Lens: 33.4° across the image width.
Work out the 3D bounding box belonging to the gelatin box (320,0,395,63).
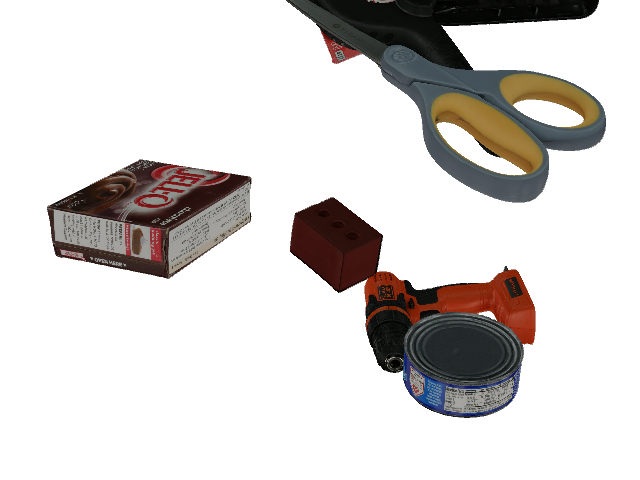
[{"bbox_3d":[0.039,-0.199,0.902,0.089,0.073,0.030,-18,26,13],"label":"gelatin box"}]

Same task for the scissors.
[{"bbox_3d":[0.061,-0.087,0.530,0.096,0.016,0.202,-16,45,-19],"label":"scissors"}]

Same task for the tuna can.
[{"bbox_3d":[0.103,0.089,0.774,0.086,0.034,0.086,0,31,0],"label":"tuna can"}]

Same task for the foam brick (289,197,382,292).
[{"bbox_3d":[0.015,0.003,1.046,0.052,0.051,0.078,-25,48,-33],"label":"foam brick"}]

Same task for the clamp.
[{"bbox_3d":[0.064,-0.140,0.694,0.210,0.164,0.036,20,-36,8],"label":"clamp"}]

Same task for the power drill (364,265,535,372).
[{"bbox_3d":[0.144,0.087,1.209,0.187,0.057,0.184,-2,27,-1],"label":"power drill"}]

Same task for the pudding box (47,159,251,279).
[{"bbox_3d":[-0.109,-0.017,0.704,0.090,0.039,0.113,9,26,22],"label":"pudding box"}]
